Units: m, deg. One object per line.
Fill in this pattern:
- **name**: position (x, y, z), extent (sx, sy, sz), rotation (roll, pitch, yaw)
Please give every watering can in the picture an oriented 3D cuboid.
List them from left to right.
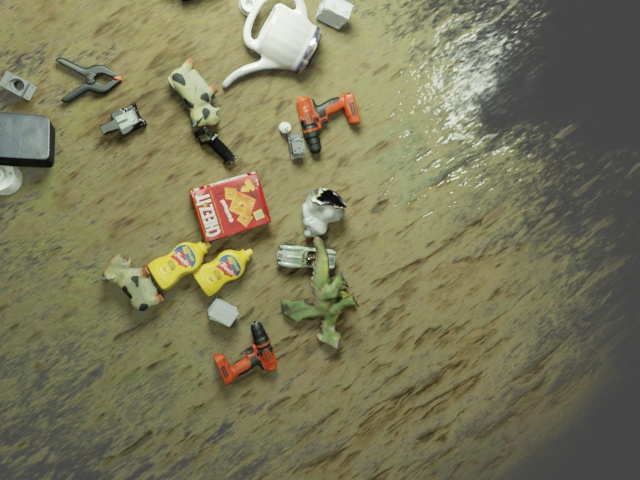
- **watering can**: position (-0.133, -0.570, 1.539), extent (0.223, 0.106, 0.344), rotation (25, 106, -19)

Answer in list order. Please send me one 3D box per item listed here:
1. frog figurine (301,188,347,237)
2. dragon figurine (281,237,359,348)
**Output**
- **frog figurine**: position (0.005, -0.084, 1.671), extent (0.137, 0.125, 0.156), rotation (0, 137, -24)
- **dragon figurine**: position (-0.014, 0.190, 1.683), extent (0.242, 0.124, 0.404), rotation (-28, 114, 5)
